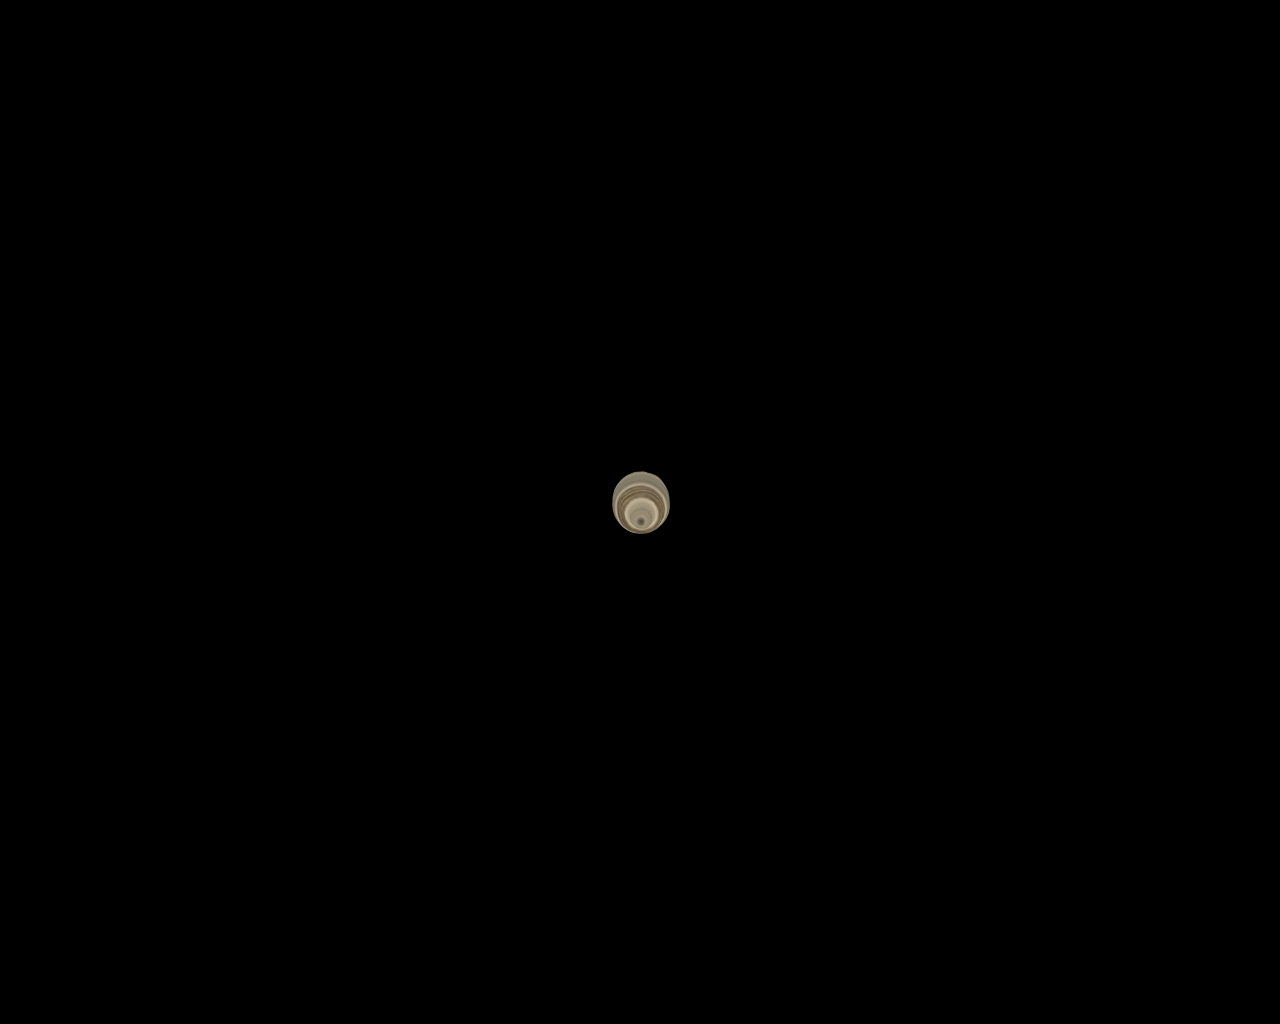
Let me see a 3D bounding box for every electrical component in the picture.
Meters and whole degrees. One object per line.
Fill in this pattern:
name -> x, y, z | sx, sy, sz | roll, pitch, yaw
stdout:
electrical component -> 0.001, -0.003, 0.650 | 0.035, 0.035, 0.061 | 0, 16, 0
